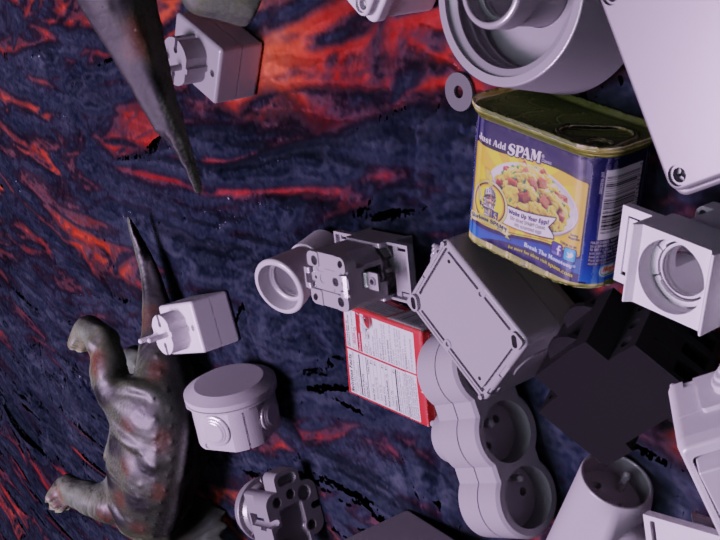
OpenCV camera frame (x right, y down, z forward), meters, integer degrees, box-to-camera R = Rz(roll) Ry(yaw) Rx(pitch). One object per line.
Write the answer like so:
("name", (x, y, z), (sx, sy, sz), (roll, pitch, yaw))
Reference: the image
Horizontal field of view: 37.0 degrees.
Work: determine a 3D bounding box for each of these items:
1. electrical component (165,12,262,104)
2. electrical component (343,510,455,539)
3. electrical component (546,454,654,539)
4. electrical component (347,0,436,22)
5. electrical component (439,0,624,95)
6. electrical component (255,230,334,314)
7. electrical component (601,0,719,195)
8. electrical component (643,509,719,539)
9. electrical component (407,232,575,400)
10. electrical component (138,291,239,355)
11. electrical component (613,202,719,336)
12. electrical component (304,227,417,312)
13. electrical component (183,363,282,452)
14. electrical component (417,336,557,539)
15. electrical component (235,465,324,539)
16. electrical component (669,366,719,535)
("electrical component", (-0.127, -0.163, 0.828), (0.066, 0.077, 0.047), (43, 135, 34))
("electrical component", (0.024, 0.225, 0.779), (0.100, 0.100, 0.048), (14, 121, 63))
("electrical component", (0.151, 0.160, 0.628), (0.079, 0.044, 0.077), (43, 136, 34))
("electrical component", (0.012, -0.223, 0.634), (0.108, 0.056, 0.108), (53, 141, 24))
("electrical component", (0.087, -0.144, 0.554), (0.108, 0.060, 0.108), (13, 107, 48))
("electrical component", (-0.041, -0.002, 0.794), (0.044, 0.065, 0.044), (20, 128, 28))
("electrical component", (0.175, -0.101, 0.472), (0.109, 0.056, 0.108), (-22, 87, 54))
("electrical component", (0.207, 0.167, 0.542), (0.121, 0.063, 0.078), (5, 109, 52))
("electrical component", (0.079, 0.017, 0.647), (0.096, 0.061, 0.061), (53, 141, 24))
("electrical component", (-0.162, 0.053, 0.969), (0.066, 0.077, 0.047), (-9, 98, 54))
("electrical component", (0.167, -0.004, 0.519), (0.081, 0.064, 0.042), (29, 129, 44))
("electrical component", (0.000, 0.000, 0.743), (0.081, 0.064, 0.042), (13, 114, 51))
("electrical component", (-0.108, 0.117, 0.925), (0.080, 0.080, 0.051), (16, 123, 49))
("electrical component", (0.072, 0.107, 0.703), (0.074, 0.052, 0.138), (-17, 91, 54))
("electrical component", (-0.073, 0.209, 0.937), (0.057, 0.058, 0.078), (-6, 100, 51))
("electrical component", (0.185, 0.085, 0.494), (0.062, 0.061, 0.096), (-22, 112, 20))
